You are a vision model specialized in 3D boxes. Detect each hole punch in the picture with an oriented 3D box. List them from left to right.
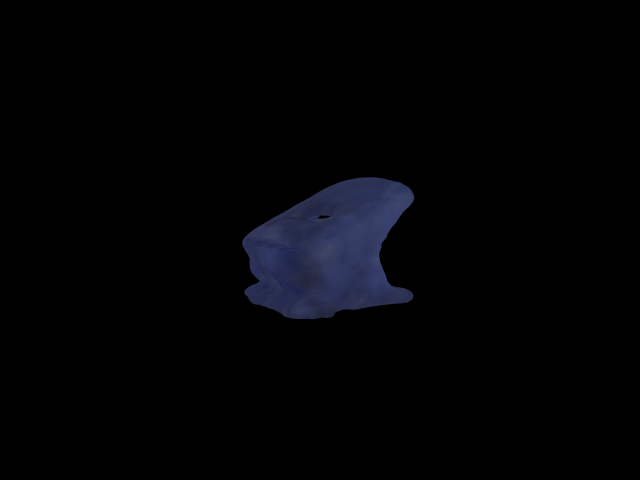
[{"bbox_3d":[0.004,0.001,0.400,0.101,0.091,0.108,-3,6,-33],"label":"hole punch"}]
